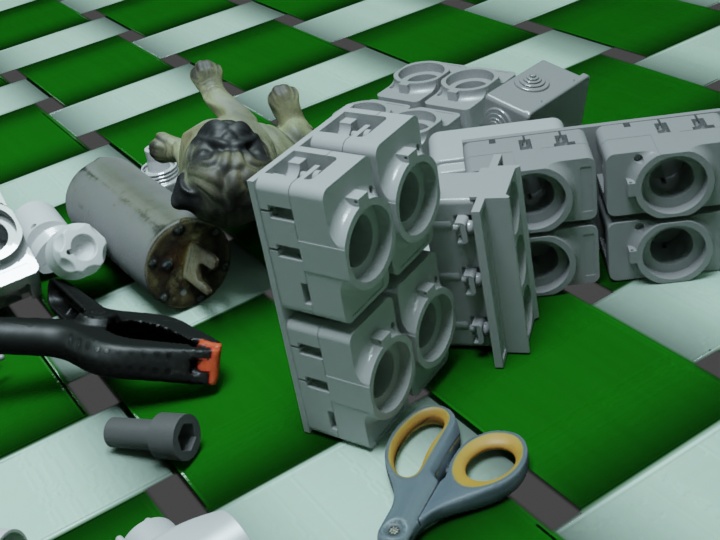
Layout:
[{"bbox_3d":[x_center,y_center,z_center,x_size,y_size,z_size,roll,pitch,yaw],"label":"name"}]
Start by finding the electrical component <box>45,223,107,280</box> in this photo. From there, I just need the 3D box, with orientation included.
[{"bbox_3d":[-0.234,-0.013,0.869,0.043,0.043,0.062,-35,10,-34],"label":"electrical component"}]

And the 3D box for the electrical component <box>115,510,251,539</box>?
[{"bbox_3d":[-0.106,0.162,0.589,0.077,0.044,0.079,-29,36,-28],"label":"electrical component"}]

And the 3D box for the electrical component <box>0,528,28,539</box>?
[{"bbox_3d":[-0.236,0.169,0.616,0.081,0.043,0.043,-1,33,14],"label":"electrical component"}]

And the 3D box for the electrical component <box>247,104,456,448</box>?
[{"bbox_3d":[0.003,0.006,0.673,0.060,0.186,0.105,12,38,32],"label":"electrical component"}]

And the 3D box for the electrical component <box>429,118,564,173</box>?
[{"bbox_3d":[0.114,-0.070,0.863,0.113,0.078,0.057,-6,38,6],"label":"electrical component"}]

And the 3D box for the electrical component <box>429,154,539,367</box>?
[{"bbox_3d":[0.081,-0.006,0.732,0.063,0.121,0.078,0,33,20],"label":"electrical component"}]

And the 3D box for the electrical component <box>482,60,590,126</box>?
[{"bbox_3d":[0.147,-0.122,0.923,0.048,0.099,0.100,32,50,31],"label":"electrical component"}]

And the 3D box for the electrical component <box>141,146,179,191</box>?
[{"bbox_3d":[-0.182,-0.085,0.987,0.048,0.062,0.048,-7,32,4],"label":"electrical component"}]

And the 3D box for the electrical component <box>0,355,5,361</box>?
[{"bbox_3d":[-0.298,0.074,0.782,0.076,0.047,0.083,-24,34,-30],"label":"electrical component"}]

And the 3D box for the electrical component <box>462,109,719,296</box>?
[{"bbox_3d":[0.174,-0.046,0.785,0.186,0.105,0.060,-6,32,6],"label":"electrical component"}]

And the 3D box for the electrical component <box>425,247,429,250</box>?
[{"bbox_3d":[0.049,-0.003,0.810,0.045,0.045,0.055,-28,36,-27],"label":"electrical component"}]

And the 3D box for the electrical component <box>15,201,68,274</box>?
[{"bbox_3d":[-0.272,-0.026,0.937,0.043,0.043,0.081,-24,34,-21],"label":"electrical component"}]

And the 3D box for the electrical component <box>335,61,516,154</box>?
[{"bbox_3d":[0.056,-0.135,1.003,0.105,0.060,0.186,16,40,35],"label":"electrical component"}]

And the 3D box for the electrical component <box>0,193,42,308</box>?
[{"bbox_3d":[-0.303,-0.018,0.881,0.050,0.055,0.089,-25,72,-23],"label":"electrical component"}]
